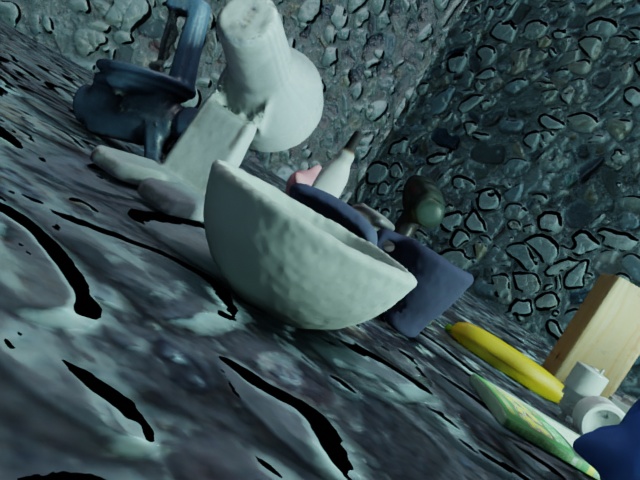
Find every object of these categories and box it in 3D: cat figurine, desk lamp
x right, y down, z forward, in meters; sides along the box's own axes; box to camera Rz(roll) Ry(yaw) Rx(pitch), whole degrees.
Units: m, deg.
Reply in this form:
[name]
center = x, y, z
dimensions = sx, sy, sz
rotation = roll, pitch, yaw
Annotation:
[cat figurine]
center = -0.016, -0.064, 0.947
dimensions = 0.128, 0.117, 0.067
rotation = 27, 6, -37
[desk lamp]
center = -0.091, -0.128, 0.586
dimensions = 0.117, 0.213, 0.204
rotation = 32, 5, 11

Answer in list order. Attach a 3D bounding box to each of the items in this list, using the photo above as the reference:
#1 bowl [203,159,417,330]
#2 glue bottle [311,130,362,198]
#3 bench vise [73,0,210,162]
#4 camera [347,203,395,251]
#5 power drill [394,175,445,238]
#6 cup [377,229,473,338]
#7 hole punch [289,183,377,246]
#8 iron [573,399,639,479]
[bowl]
center = -0.019, 0.015, 0.410
dimensions = 0.167, 0.074, 0.167
rotation = 31, 5, -3
[glue bottle]
center = 0.005, -0.060, 0.713
dimensions = 0.037, 0.173, 0.078
rotation = 30, 5, -7
[bench vise]
center = -0.172, -0.194, 0.710
dimensions = 0.207, 0.219, 0.121
rotation = 30, 5, -7
[camera]
center = 0.057, 0.005, 0.797
dimensions = 0.144, 0.101, 0.136
rotation = 27, 7, -41
[power drill]
center = 0.155, -0.027, 1.073
dimensions = 0.076, 0.208, 0.229
rotation = 30, 5, -9
[cup]
center = 0.094, 0.049, 0.621
dimensions = 0.118, 0.095, 0.091
rotation = 30, 5, -10
[hole punch]
center = 0.005, 0.002, 0.585
dimensions = 0.108, 0.091, 0.101
rotation = 33, 5, 18
[iron]
center = 0.302, 0.176, 0.353
dimensions = 0.257, 0.141, 0.119
rotation = 34, 6, 32
